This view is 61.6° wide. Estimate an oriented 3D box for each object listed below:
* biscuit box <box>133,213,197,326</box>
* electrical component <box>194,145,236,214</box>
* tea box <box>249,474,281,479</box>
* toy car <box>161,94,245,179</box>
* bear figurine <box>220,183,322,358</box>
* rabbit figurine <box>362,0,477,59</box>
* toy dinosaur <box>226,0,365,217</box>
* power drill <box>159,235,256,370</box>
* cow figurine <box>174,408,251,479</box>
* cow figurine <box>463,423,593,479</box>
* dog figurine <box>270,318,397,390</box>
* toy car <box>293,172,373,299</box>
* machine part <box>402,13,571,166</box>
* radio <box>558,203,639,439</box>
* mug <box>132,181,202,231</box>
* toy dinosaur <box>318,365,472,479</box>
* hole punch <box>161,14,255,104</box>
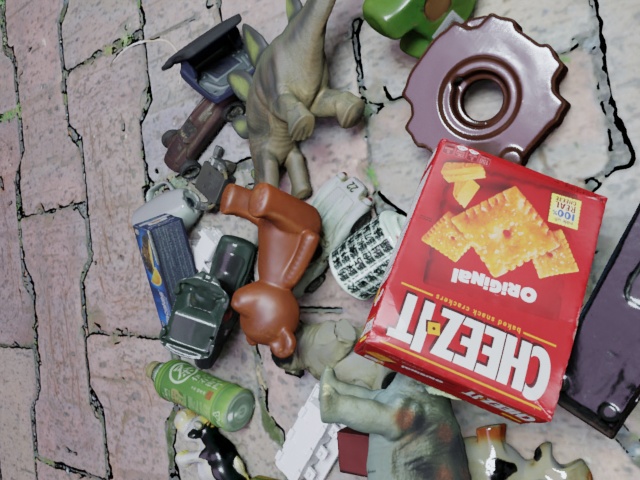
[{"bbox_3d":[-0.241,0.062,0.875,0.059,0.063,0.202,13,120,45],"label":"biscuit box"},{"bbox_3d":[-0.173,-0.094,0.877,0.078,0.045,0.102,43,115,26],"label":"electrical component"},{"bbox_3d":[-0.047,0.411,0.777,0.170,0.068,0.098,-4,88,37],"label":"tea box"},{"bbox_3d":[-0.200,-0.191,0.892,0.202,0.053,0.089,-44,63,30],"label":"toy car"},{"bbox_3d":[-0.073,0.039,0.675,0.120,0.132,0.195,12,81,55],"label":"bear figurine"},{"bbox_3d":[0.100,-0.320,0.631,0.159,0.121,0.170,-58,46,30],"label":"rabbit figurine"},{"bbox_3d":[-0.041,-0.206,0.713,0.199,0.105,0.471,56,134,25],"label":"toy dinosaur"},{"bbox_3d":[-0.159,0.110,0.787,0.086,0.207,0.232,19,94,7],"label":"power drill"},{"bbox_3d":[-0.176,0.343,0.872,0.098,0.068,0.167,-34,75,26],"label":"cow figurine"},{"bbox_3d":[0.190,0.266,0.579,0.195,0.085,0.127,-17,71,19],"label":"cow figurine"},{"bbox_3d":[0.022,0.178,0.718,0.190,0.121,0.172,-29,70,48],"label":"dog figurine"},{"bbox_3d":[-0.002,-0.002,0.745,0.074,0.056,0.201,49,117,26],"label":"toy car"},{"bbox_3d":[0.178,-0.154,0.592,0.180,0.056,0.179,5,100,26],"label":"machine part"},{"bbox_3d":[0.292,0.057,0.483,0.073,0.131,0.229,30,108,34],"label":"radio"},{"bbox_3d":[-0.259,-0.053,0.927,0.107,0.080,0.109,-27,62,23],"label":"mug"},{"bbox_3d":[0.083,0.232,0.510,0.192,0.131,0.405,5,66,2],"label":"toy dinosaur"},{"bbox_3d":[-0.156,-0.275,0.822,0.142,0.092,0.116,-43,31,-10],"label":"hole punch"}]
